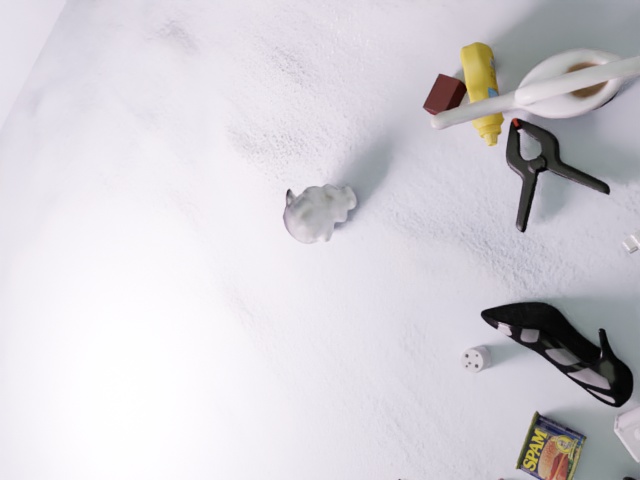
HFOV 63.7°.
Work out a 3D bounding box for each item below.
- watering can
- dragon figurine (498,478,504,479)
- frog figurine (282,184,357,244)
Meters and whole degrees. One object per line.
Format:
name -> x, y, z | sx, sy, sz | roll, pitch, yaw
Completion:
watering can -> 0.377, -0.249, 0.868 | 0.346, 0.103, 0.226 | -10, 7, 31
dragon figurine -> 0.356, 0.607, 0.815 | 0.122, 0.417, 0.239 | 3, -24, -29
frog figurine -> 0.003, -0.058, 1.143 | 0.159, 0.135, 0.125 | -4, 24, 24
